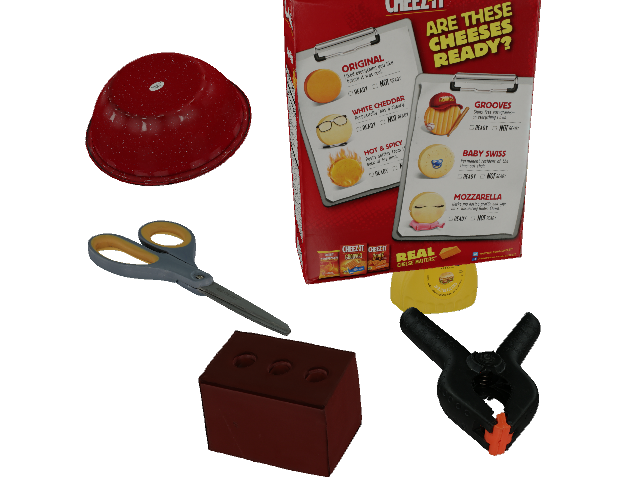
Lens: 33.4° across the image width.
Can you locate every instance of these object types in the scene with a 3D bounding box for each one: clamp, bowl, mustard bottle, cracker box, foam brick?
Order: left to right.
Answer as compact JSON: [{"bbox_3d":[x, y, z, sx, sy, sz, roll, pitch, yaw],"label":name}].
[{"bbox_3d":[-0.148,-0.127,1.002,0.162,0.162,0.055,0,-40,9],"label":"bowl"},{"bbox_3d":[-0.022,0.092,0.605,0.078,0.051,0.053,8,31,19],"label":"foam brick"},{"bbox_3d":[0.060,-0.083,0.744,0.164,0.214,0.072,-7,31,-7],"label":"cracker box"},{"bbox_3d":[0.130,-0.018,1.159,0.096,0.192,0.058,-3,19,-19],"label":"mustard bottle"},{"bbox_3d":[0.140,0.105,0.862,0.120,0.039,0.171,-7,34,-7],"label":"clamp"}]

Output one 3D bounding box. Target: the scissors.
[{"bbox_3d":[-0.092,0.024,0.851,0.202,0.016,0.096,17,30,22],"label":"scissors"}]
